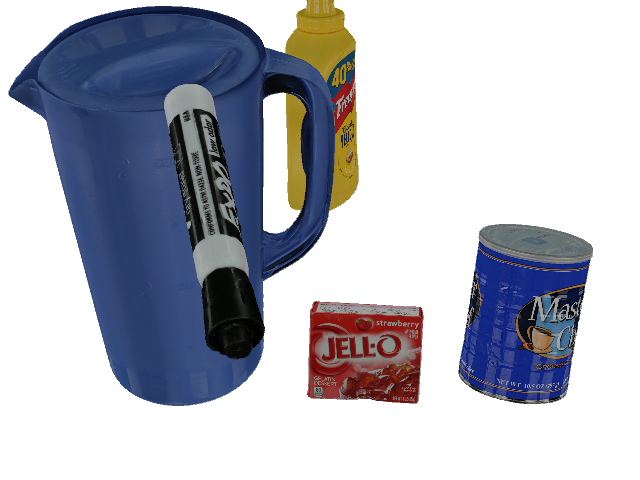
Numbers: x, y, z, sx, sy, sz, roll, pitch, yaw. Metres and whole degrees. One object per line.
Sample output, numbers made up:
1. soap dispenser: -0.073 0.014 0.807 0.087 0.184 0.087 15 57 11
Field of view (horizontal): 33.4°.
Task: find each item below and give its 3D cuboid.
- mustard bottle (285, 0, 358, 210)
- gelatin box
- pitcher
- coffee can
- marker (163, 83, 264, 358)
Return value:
1. mustard bottle: 0.001 -0.128 0.945 0.058 0.192 0.096 10 29 21
2. gelatin box: 0.035 0.088 0.842 0.089 0.073 0.030 3 15 4
3. pitcher: -0.084 -0.015 0.676 0.149 0.243 0.144 28 46 33
4. coffee can: 0.188 0.065 0.984 0.103 0.140 0.103 6 16 -2
5. marker: -0.038 -0.009 0.366 0.020 0.121 0.020 -9 -42 -8
